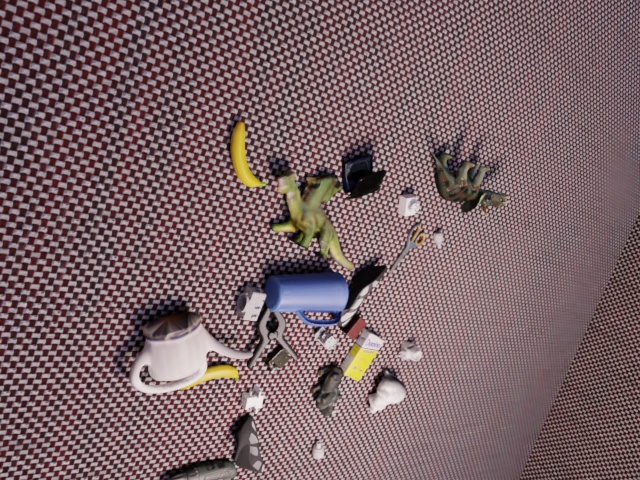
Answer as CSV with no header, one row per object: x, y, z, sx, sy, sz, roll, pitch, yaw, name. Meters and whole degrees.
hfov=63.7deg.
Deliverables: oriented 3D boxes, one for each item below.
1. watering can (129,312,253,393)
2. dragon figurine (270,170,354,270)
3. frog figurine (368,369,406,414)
-0.353,0.297,1.424,0.350,0.220,0.105,-15,26,-29,watering can
0.005,-0.077,1.538,0.406,0.244,0.123,28,-6,-41,dragon figurine
0.254,0.603,1.986,0.123,0.161,0.134,25,-20,28,frog figurine
